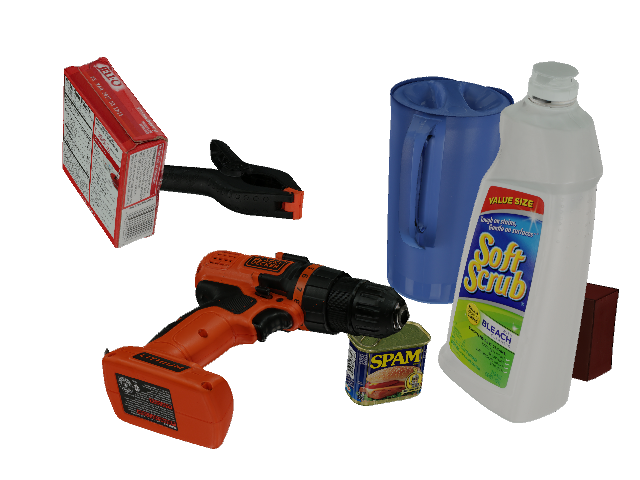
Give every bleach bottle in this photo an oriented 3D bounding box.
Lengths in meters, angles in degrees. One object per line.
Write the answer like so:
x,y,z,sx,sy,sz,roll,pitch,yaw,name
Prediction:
0.139,-0.002,0.732,0.068,0.251,0.103,-16,34,-28,bleach bottle

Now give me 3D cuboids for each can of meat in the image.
0.082,0.155,1.339,0.102,0.084,0.057,-6,27,-21,can of meat

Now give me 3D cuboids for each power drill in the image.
-0.051,0.073,0.779,0.185,0.057,0.187,8,30,31,power drill

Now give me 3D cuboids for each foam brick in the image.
0.231,0.080,0.958,0.053,0.078,0.051,12,17,37,foam brick

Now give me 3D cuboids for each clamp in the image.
-0.094,-0.056,1.038,0.120,0.039,0.172,-26,35,-36,clamp

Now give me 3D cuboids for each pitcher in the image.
0.131,-0.051,1.194,0.149,0.243,0.145,-6,28,-18,pitcher

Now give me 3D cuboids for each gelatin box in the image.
-0.124,-0.052,0.633,0.030,0.073,0.089,-23,-30,-30,gelatin box
